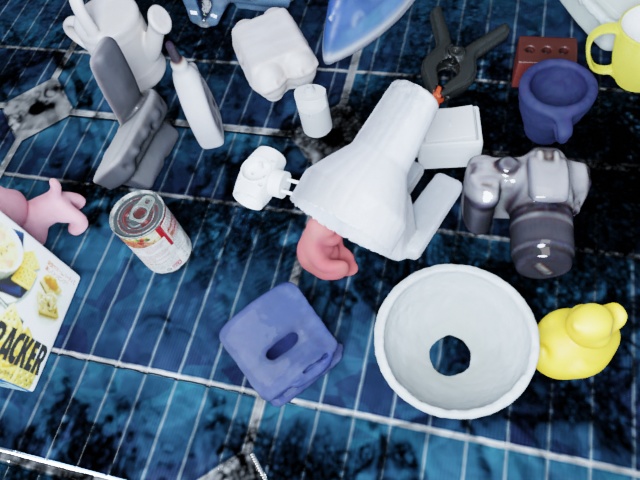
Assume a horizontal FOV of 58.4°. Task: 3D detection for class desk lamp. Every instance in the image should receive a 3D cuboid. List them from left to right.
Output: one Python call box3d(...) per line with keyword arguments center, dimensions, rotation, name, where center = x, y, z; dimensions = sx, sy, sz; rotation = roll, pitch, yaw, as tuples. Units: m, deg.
box3d(center=(0.072, -0.061, 0.642), dimensions=(0.117, 0.214, 0.203), rotation=(28, 69, 22), name="desk lamp")

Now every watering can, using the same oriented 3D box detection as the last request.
box3d(center=(-0.305, -0.322, 0.854), dimensions=(0.173, 0.194, 0.101), rotation=(-13, 61, 2), name="watering can")

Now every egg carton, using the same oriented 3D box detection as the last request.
box3d(center=(-0.071, -0.284, 0.868), dimensions=(0.107, 0.069, 0.150), rotation=(-24, 61, -4), name="egg carton")

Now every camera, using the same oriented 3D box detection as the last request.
box3d(center=(0.240, -0.032, 0.664), dimensions=(0.143, 0.101, 0.137), rotation=(2, 62, 10), name="camera")

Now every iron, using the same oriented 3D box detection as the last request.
box3d(center=(0.070, -0.404, 0.869), dimensions=(0.118, 0.142, 0.258), rotation=(26, 69, 21), name="iron")

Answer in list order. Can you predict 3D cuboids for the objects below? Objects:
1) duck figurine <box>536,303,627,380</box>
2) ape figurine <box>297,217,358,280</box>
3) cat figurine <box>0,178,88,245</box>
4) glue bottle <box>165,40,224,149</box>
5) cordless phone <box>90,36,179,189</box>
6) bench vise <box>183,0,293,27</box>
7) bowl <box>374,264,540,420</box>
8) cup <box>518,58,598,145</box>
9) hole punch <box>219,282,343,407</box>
box3d(center=(0.270, 0.098, 0.598), dimensions=(0.104, 0.086, 0.077), rotation=(-23, 61, -3), name="duck figurine")
box3d(center=(0.006, 0.002, 0.688), dimensions=(0.076, 0.092, 0.078), rotation=(5, 63, 12), name="ape figurine")
box3d(center=(-0.394, -0.043, 0.762), dimensions=(0.128, 0.118, 0.067), rotation=(-24, 61, -4), name="cat figurine")
box3d(center=(-0.174, -0.204, 0.782), dimensions=(0.037, 0.173, 0.078), rotation=(-13, 60, 2), name="glue bottle")
box3d(center=(-0.277, -0.166, 0.771), dimensions=(0.094, 0.185, 0.147), rotation=(8, 63, 13), name="cordless phone")
box3d(center=(-0.155, -0.431, 0.874), dimensions=(0.207, 0.220, 0.121), rotation=(-20, 60, -2), name="bench vise")
box3d(center=(0.143, 0.114, 0.616), dimensions=(0.167, 0.075, 0.167), rotation=(-4, 61, 7), name="bowl")
box3d(center=(0.295, -0.155, 0.725), dimensions=(0.091, 0.095, 0.118), rotation=(-2, 62, 8), name="cup")
box3d(center=(-0.040, 0.115, 0.635), dimensions=(0.109, 0.091, 0.101), rotation=(-37, 62, -11), name="hole punch")
